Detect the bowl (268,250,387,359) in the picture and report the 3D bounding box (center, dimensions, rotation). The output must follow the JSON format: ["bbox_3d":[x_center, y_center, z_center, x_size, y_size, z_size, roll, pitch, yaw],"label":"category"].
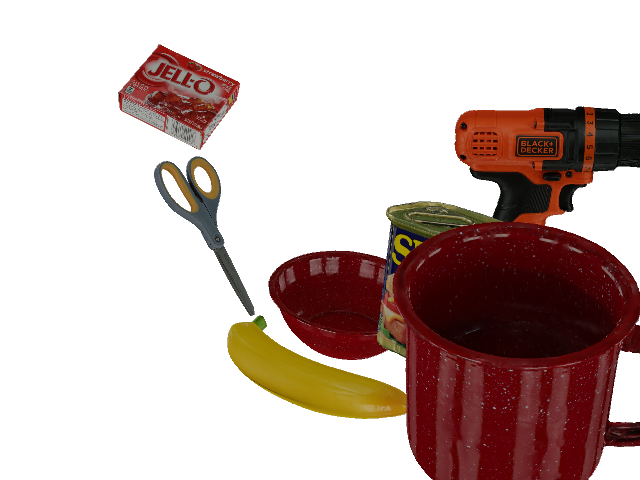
[{"bbox_3d":[0.027,0.071,1.067,0.162,0.055,0.162,4,28,-2],"label":"bowl"}]

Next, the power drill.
[{"bbox_3d":[0.203,-0.020,0.889,0.184,0.188,0.057,3,19,11],"label":"power drill"}]

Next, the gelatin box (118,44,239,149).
[{"bbox_3d":[-0.131,-0.135,0.990,0.089,0.073,0.030,27,-35,7],"label":"gelatin box"}]

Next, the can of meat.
[{"bbox_3d":[0.082,0.031,0.627,0.057,0.084,0.102,-11,24,-44],"label":"can of meat"}]

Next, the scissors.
[{"bbox_3d":[-0.118,-0.016,1.244,0.016,0.201,0.096,-27,16,42],"label":"scissors"}]

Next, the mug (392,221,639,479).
[{"bbox_3d":[0.087,0.052,0.424,0.117,0.081,0.093,7,35,14],"label":"mug"}]

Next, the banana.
[{"bbox_3d":[-0.018,0.100,0.850,0.069,0.037,0.198,-25,33,-32],"label":"banana"}]
